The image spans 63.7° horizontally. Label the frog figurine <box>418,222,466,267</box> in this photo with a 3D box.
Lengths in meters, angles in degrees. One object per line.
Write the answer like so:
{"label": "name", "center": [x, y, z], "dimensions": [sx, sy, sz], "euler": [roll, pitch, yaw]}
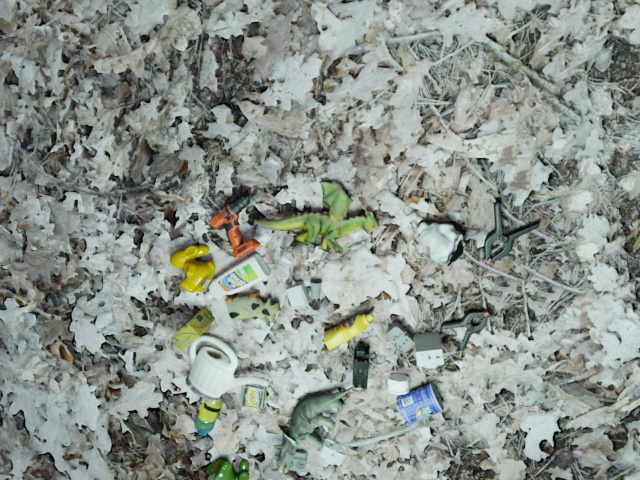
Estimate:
{"label": "frog figurine", "center": [0.405, 0.005, 1.748], "dimensions": [0.161, 0.123, 0.135], "euler": [31, 118, 38]}

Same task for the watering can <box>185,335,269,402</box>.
{"label": "watering can", "center": [-0.367, 0.508, 1.922], "dimensions": [0.350, 0.104, 0.222], "euler": [32, 104, 18]}

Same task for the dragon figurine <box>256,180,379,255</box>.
{"label": "dragon figurine", "center": [0.005, -0.090, 1.789], "dimensions": [0.410, 0.122, 0.244], "euler": [21, 86, 2]}
